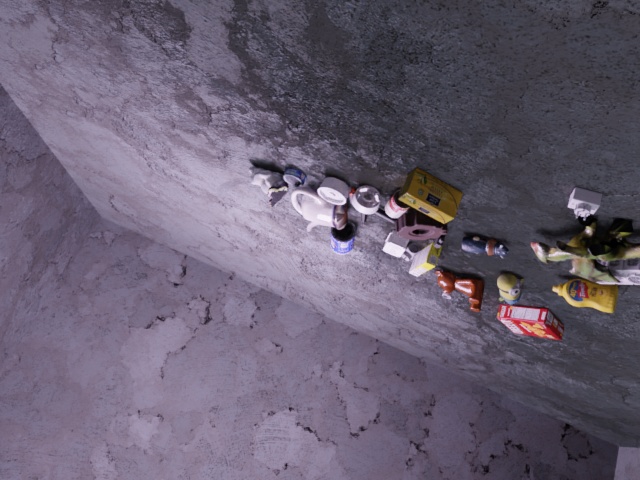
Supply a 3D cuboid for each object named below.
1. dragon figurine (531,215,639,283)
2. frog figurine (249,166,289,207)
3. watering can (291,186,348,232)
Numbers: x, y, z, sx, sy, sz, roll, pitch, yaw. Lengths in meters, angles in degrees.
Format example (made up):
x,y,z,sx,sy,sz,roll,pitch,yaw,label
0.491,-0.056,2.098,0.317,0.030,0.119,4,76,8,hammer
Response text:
x,y,z,sx,sy,sz,roll,pitch,yaw,label
0.804,0.048,1.453,0.412,0.124,0.238,13,156,32,dragon figurine
-0.197,-0.228,1.975,0.162,0.123,0.135,55,180,25,frog figurine
0.006,-0.101,2.004,0.225,0.106,0.341,17,158,19,watering can
